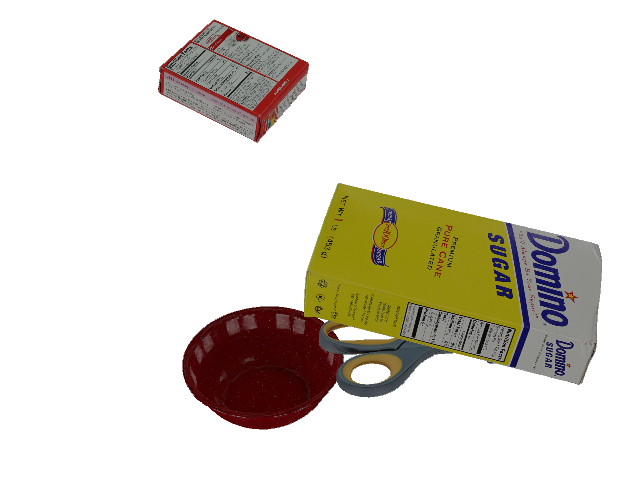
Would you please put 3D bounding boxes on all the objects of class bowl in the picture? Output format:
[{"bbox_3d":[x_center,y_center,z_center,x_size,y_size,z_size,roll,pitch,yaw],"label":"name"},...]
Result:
[{"bbox_3d":[-0.056,0.138,1.076,0.162,0.055,0.162,-2,37,2],"label":"bowl"}]

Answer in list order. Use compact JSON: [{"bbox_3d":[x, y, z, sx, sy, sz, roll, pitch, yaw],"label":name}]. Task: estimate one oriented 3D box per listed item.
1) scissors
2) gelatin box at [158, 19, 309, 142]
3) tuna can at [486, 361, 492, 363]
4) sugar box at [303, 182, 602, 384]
[{"bbox_3d":[0.097,0.096,0.880,0.202,0.016,0.096,5,39,5],"label":"scissors"},{"bbox_3d":[-0.065,-0.120,0.796,0.089,0.030,0.073,26,51,13],"label":"gelatin box"},{"bbox_3d":[0.214,0.105,1.286,0.034,0.086,0.086,-8,-3,21],"label":"tuna can"},{"bbox_3d":[0.084,0.024,0.668,0.176,0.048,0.093,11,43,7],"label":"sugar box"}]
